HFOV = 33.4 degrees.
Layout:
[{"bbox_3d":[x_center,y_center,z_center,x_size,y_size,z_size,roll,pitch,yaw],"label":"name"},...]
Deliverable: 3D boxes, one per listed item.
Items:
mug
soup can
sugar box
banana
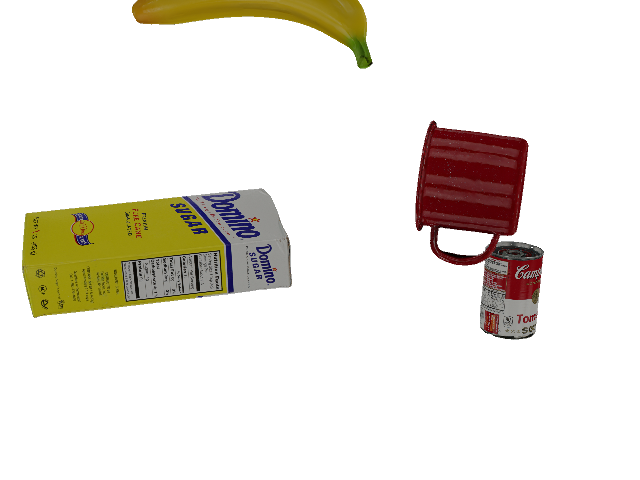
[{"bbox_3d":[0.125,-0.037,0.883,0.081,0.117,0.093,8,-10,12],"label":"mug"},{"bbox_3d":[0.227,0.059,1.271,0.068,0.102,0.068,2,15,-1],"label":"soup can"},{"bbox_3d":[-0.115,0.005,0.743,0.176,0.048,0.093,-9,27,-10],"label":"sugar box"},{"bbox_3d":[-0.046,-0.180,0.818,0.198,0.069,0.037,13,-40,16],"label":"banana"}]
